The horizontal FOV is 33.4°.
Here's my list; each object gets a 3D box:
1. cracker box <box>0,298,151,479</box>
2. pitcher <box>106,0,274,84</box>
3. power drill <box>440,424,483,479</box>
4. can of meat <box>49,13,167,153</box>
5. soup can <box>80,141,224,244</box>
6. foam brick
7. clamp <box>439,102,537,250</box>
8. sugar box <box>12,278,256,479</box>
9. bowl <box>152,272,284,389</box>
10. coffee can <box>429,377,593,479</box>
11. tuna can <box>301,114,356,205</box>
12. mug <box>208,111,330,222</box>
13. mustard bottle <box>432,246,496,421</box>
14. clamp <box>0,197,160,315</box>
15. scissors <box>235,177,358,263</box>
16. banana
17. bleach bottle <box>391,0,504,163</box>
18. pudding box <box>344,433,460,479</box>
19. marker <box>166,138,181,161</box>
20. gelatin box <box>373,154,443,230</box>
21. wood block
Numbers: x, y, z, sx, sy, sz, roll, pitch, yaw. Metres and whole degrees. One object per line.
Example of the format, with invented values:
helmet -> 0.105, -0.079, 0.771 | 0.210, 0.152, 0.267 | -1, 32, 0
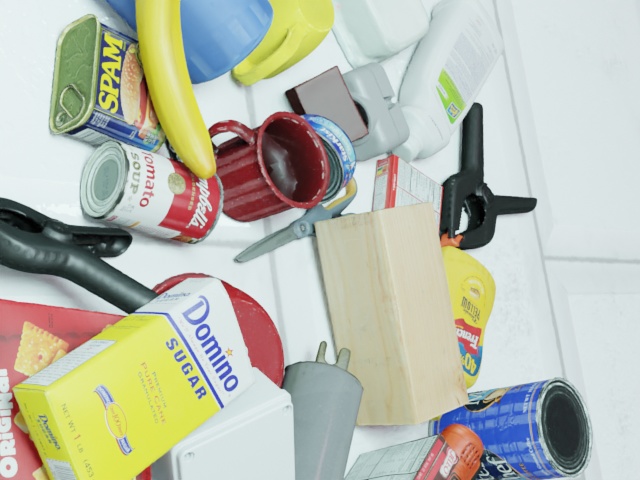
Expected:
cracker box -> -0.222, 0.127, 0.754 | 0.213, 0.072, 0.164 | 13, 67, -44
pitcher -> -0.142, -0.263, 0.927 | 0.242, 0.149, 0.145 | 49, 46, -29
power drill -> 0.132, 0.305, 1.066 | 0.184, 0.057, 0.187 | -49, 121, -20
can of meat -> -0.176, -0.127, 0.905 | 0.083, 0.058, 0.102 | 21, 63, -45
soup can -> -0.142, -0.039, 0.902 | 0.102, 0.069, 0.068 | 16, 65, -43
foam brick -> 0.006, -0.131, 1.093 | 0.053, 0.051, 0.078 | -27, 100, -9
clamp -> 0.186, -0.063, 1.288 | 0.209, 0.036, 0.164 | -44, 109, -45
sugar box -> -0.125, 0.104, 0.764 | 0.175, 0.048, 0.093 | -34, 114, -43
bowl -> -0.084, 0.101, 0.918 | 0.161, 0.055, 0.162 | 16, 65, -39
coffee can -> 0.201, 0.206, 1.132 | 0.102, 0.141, 0.103 | 18, 64, -43
tuna can -> -0.008, -0.079, 1.047 | 0.086, 0.086, 0.033 | 59, 41, -15
mug -> -0.059, -0.070, 0.991 | 0.117, 0.082, 0.093 | 36, 52, -34
mustard bottle -> 0.139, 0.108, 1.162 | 0.096, 0.058, 0.191 | 40, 51, -32
clamp -> -0.205, 0.002, 0.824 | 0.171, 0.120, 0.039 | 27, 100, -25
scissors -> -0.007, 0.001, 1.072 | 0.096, 0.016, 0.201 | 57, 44, -16
banana -> -0.121, -0.148, 0.877 | 0.037, 0.070, 0.198 | -14, 106, -31
bleach bottle -> 0.138, -0.185, 1.261 | 0.102, 0.068, 0.250 | 51, 48, -22
pudding box -> 0.065, 0.232, 0.997 | 0.039, 0.114, 0.089 | 55, 44, -13
marker -> -0.133, -0.097, 0.969 | 0.020, 0.020, 0.121 | -26, 96, -48
gelatin box -> 0.098, -0.043, 1.192 | 0.089, 0.030, 0.073 | 30, 55, -37
wood block -> 0.071, 0.073, 1.062 | 0.090, 0.090, 0.206 | -11, 91, -48
